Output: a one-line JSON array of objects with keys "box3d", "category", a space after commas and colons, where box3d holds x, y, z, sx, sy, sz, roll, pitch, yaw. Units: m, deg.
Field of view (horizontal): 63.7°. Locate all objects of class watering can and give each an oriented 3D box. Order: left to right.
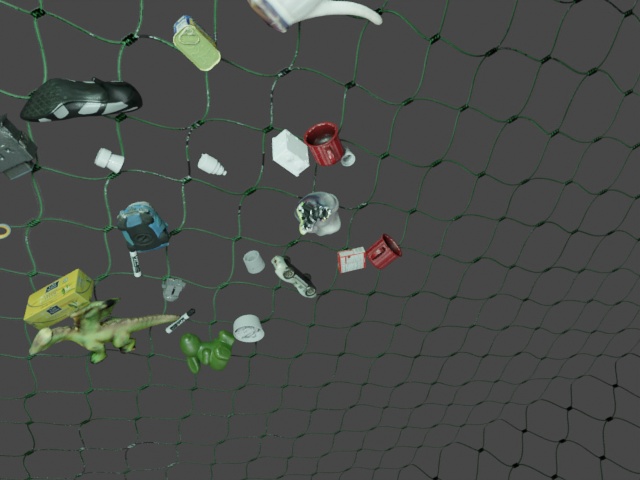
[{"box3d": [-0.027, -0.533, 1.099, 0.222, 0.106, 0.342, -38, -51, 15], "category": "watering can"}]

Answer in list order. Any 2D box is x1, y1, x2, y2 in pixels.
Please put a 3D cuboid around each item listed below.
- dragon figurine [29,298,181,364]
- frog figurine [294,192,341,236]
[{"box3d": [-0.605, 0.240, 1.478, 0.413, 0.124, 0.237, -19, -25, -25], "category": "dragon figurine"}, {"box3d": [0.005, -0.076, 1.503, 0.124, 0.136, 0.160, 40, 16, 19], "category": "frog figurine"}]
